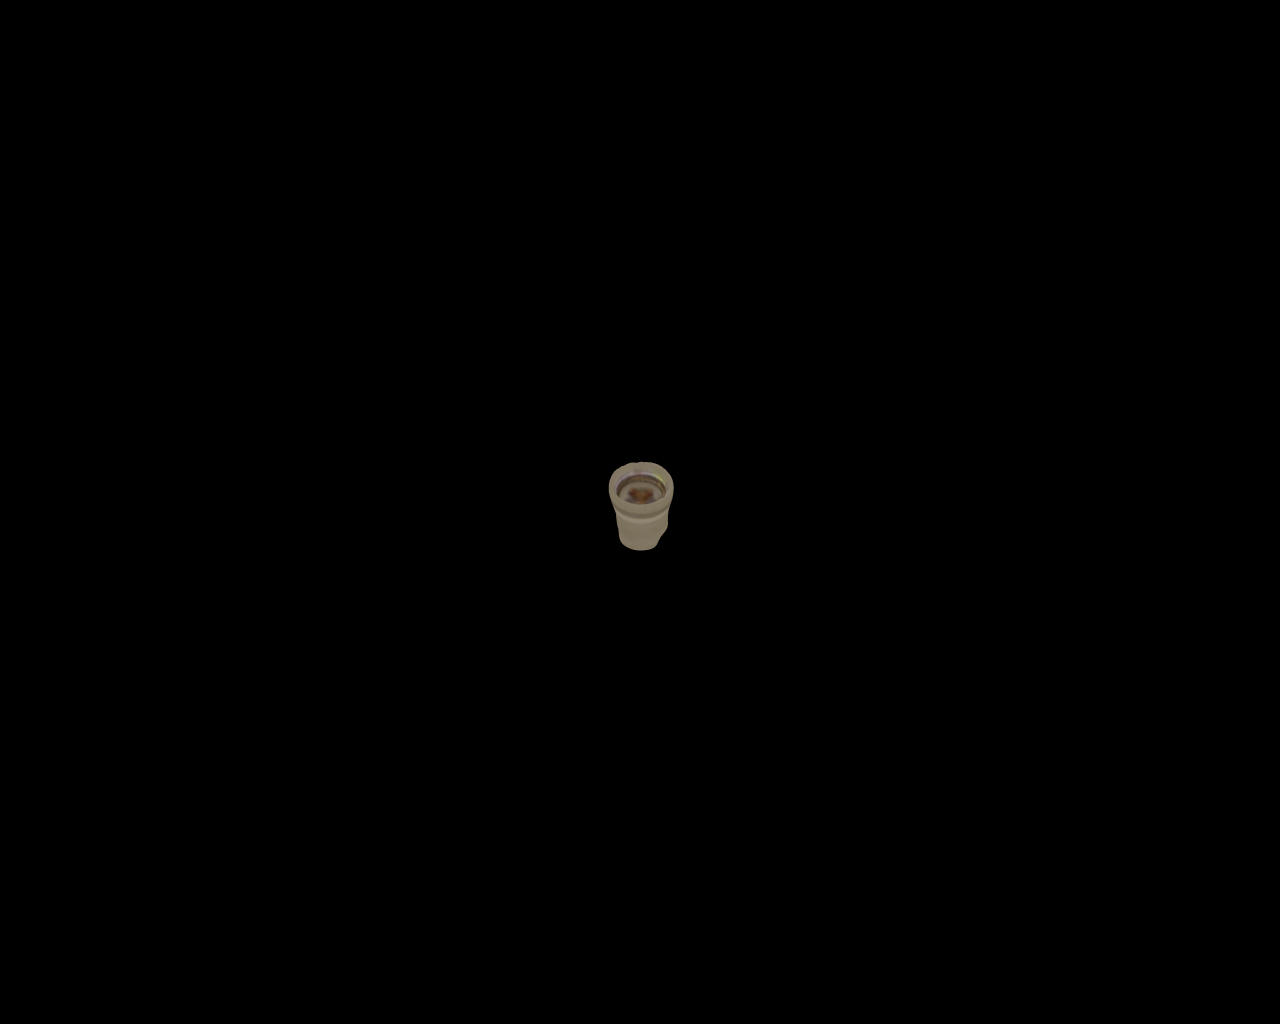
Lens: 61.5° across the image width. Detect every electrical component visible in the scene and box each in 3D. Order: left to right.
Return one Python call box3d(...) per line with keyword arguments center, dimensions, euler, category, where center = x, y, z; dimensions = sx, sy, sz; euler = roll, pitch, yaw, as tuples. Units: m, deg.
box3d(center=(0.001, -0.003, 0.650), dimensions=(0.040, 0.040, 0.046), euler=(0, -43, 0), category="electrical component")
